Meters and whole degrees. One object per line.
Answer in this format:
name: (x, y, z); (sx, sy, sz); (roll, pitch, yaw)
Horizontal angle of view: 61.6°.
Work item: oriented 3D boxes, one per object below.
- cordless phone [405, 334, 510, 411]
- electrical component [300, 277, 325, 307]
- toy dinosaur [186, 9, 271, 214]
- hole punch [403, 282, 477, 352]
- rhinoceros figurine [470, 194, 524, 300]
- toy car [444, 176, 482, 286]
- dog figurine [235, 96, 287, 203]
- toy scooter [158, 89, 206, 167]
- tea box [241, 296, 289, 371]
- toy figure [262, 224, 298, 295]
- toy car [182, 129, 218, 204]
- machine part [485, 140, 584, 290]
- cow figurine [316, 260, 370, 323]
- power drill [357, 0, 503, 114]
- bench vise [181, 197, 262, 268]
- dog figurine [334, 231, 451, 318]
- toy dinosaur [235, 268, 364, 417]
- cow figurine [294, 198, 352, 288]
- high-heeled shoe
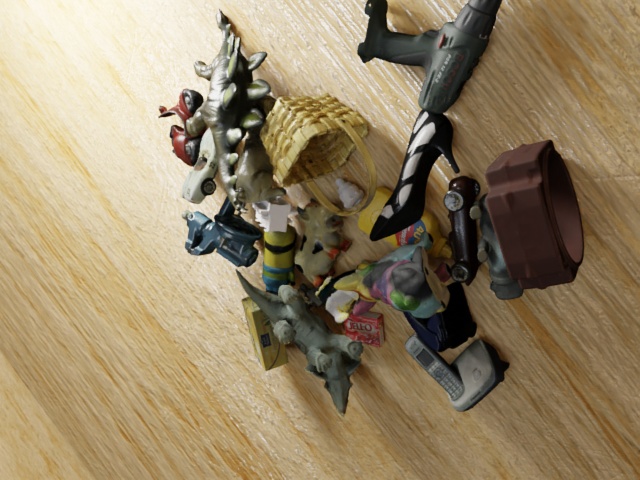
cordless phone: (0.270, 0.238, 1.085); (0.184, 0.089, 0.146); (42, 129, 16)
electrical component: (0.002, 0.120, 1.231); (0.094, 0.021, 0.063); (42, 94, 9)
toy dinosaur: (-0.179, -0.256, 1.048); (0.198, 0.105, 0.471); (-26, 65, 53)
hole punch: (0.231, 0.152, 1.041); (0.092, 0.142, 0.115); (-22, 85, 38)
rhinoceros figurine: (0.310, 0.012, 0.930); (0.073, 0.112, 0.190); (-12, 94, 17)
toy car: (0.257, -0.016, 0.967); (0.053, 0.089, 0.201); (4, 115, 31)
dog figurine: (-0.133, -0.187, 1.109); (0.121, 0.172, 0.190); (1, 119, 23)
toy scooter: (-0.324, -0.262, 1.263); (0.135, 0.075, 0.183); (11, 114, 30)
tea box: (-0.137, 0.226, 1.343); (0.098, 0.068, 0.169); (-147, 44, -62)
toy figure: (-0.092, 0.045, 1.229); (0.082, 0.089, 0.180); (4, 106, -12)
toy car: (-0.251, -0.176, 1.209); (0.074, 0.056, 0.201); (15, 83, 51)
machine part: (0.336, -0.042, 0.825); (0.087, 0.201, 0.201); (-12, 104, 35)
cow figurine: (0.071, 0.095, 1.153); (0.098, 0.068, 0.167); (46, 114, 3)
power drill: (0.174, -0.340, 0.885); (0.207, 0.086, 0.231); (23, 126, 15)
bench vise: (-0.216, -0.056, 1.264); (0.224, 0.129, 0.240); (35, 107, 28)
dog figurine: (0.126, 0.089, 0.992); (0.219, 0.191, 0.108); (-28, 109, 31)
toy dinosaur: (-0.039, 0.203, 1.199); (0.405, 0.131, 0.192); (48, 162, -3)
cow figurine: (-0.002, -0.004, 1.159); (0.127, 0.085, 0.194); (37, 132, 14)
high-heeled shoe: (0.150, -0.117, 0.976); (0.248, 0.086, 0.145); (-42, 58, 30)
